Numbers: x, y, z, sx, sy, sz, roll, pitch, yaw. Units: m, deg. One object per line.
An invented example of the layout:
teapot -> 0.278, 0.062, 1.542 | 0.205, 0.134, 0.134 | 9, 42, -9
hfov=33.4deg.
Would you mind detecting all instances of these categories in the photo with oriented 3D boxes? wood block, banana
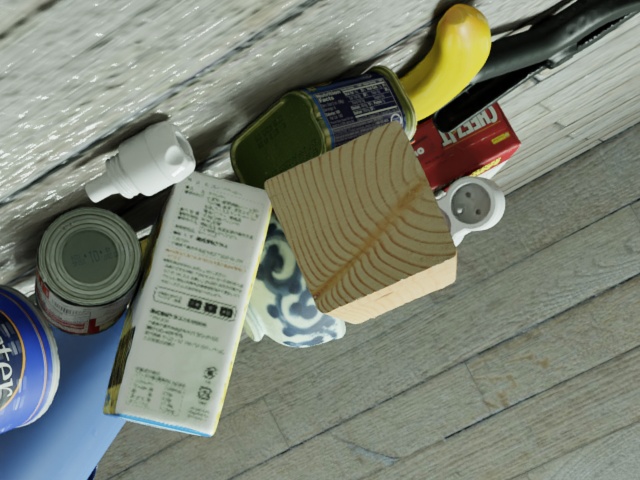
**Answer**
wood block -> 0.036, -0.002, 0.721 | 0.091, 0.090, 0.206 | -24, 172, 4
banana -> 0.078, -0.116, 0.747 | 0.069, 0.037, 0.198 | -25, 174, -26

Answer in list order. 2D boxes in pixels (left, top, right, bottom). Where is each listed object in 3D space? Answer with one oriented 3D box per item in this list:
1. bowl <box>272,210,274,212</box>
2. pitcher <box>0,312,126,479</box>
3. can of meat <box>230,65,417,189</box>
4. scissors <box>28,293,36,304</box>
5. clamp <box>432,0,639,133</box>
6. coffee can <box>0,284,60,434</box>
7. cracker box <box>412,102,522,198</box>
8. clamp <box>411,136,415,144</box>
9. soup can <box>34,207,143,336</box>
bowl -> -0.006, 0.001, 0.968 | 0.162, 0.055, 0.162 | -2, 162, -1
pitcher -> -0.241, 0.170, 0.927 | 0.242, 0.145, 0.149 | -55, -172, -36
can of meat -> 0.000, -0.068, 0.716 | 0.083, 0.057, 0.102 | -20, 170, -41
scissors -> -0.311, 0.095, 0.837 | 0.096, 0.016, 0.201 | 10, -137, 32
clamp -> 0.183, -0.159, 0.858 | 0.210, 0.036, 0.164 | -30, 173, 3
coffee can -> -0.254, 0.091, 0.690 | 0.103, 0.103, 0.140 | -31, 173, 28
cracker box -> 0.108, -0.070, 1.120 | 0.164, 0.072, 0.213 | -28, 173, -3
clamp -> 0.013, -0.066, 0.849 | 0.171, 0.039, 0.120 | -27, -169, -24
soup can -> -0.157, 0.023, 0.719 | 0.068, 0.068, 0.102 | -26, 173, -20
